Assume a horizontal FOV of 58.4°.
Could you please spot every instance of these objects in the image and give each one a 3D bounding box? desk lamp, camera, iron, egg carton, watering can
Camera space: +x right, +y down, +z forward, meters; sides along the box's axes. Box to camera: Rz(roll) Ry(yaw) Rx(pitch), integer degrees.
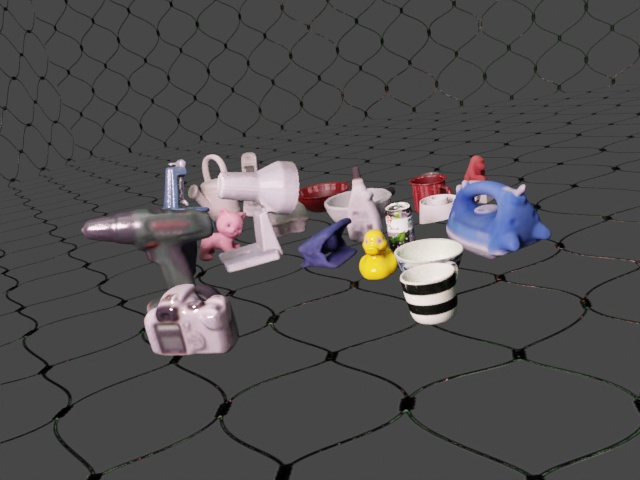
[{"bbox_3d":[-0.138,-0.061,1.278,0.203,0.214,0.117,-17,20,-19],"label":"desk lamp"},{"bbox_3d":[-0.203,0.119,0.963,0.143,0.101,0.137,-4,20,16],"label":"camera"},{"bbox_3d":[0.329,-0.058,1.147,0.119,0.141,0.257,-18,20,-22],"label":"iron"},{"bbox_3d":[-0.090,-0.061,1.480,0.107,0.069,0.150,-15,19,-15],"label":"egg carton"},{"bbox_3d":[-0.295,-0.147,1.641,0.100,0.194,0.173,-3,20,21],"label":"watering can"}]

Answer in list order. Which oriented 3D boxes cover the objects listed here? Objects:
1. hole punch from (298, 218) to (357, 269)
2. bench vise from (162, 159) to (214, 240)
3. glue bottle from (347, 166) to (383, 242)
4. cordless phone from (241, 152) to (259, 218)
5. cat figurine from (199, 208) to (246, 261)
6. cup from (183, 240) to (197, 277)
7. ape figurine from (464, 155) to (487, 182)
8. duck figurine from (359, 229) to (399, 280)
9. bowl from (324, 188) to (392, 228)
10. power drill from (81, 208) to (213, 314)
[{"bbox_3d":[0.011,0.004,1.204,0.100,0.091,0.109,2,22,32],"label":"hole punch"},{"bbox_3d":[-0.361,-0.081,1.442,0.121,0.220,0.208,-3,20,21],"label":"bench vise"},{"bbox_3d":[0.093,-0.081,1.282,0.078,0.173,0.037,0,21,27],"label":"glue bottle"},{"bbox_3d":[-0.154,-0.157,1.611,0.147,0.185,0.094,-3,20,20],"label":"cordless phone"},{"bbox_3d":[-0.233,-0.022,1.362,0.128,0.118,0.067,-11,19,-3],"label":"cat figurine"},{"bbox_3d":[-0.315,0.036,1.271,0.092,0.095,0.117,-20,21,-27],"label":"cup"},{"bbox_3d":[0.422,-0.181,1.534,0.075,0.092,0.078,5,24,36],"label":"ape figurine"},{"bbox_3d":[0.111,0.020,1.115,0.077,0.086,0.105,-3,20,19],"label":"duck figurine"},{"bbox_3d":[0.097,-0.070,1.403,0.167,0.075,0.167,-9,19,3],"label":"bowl"},{"bbox_3d":[-0.307,0.036,1.089,0.230,0.209,0.075,-17,20,-21],"label":"power drill"}]
